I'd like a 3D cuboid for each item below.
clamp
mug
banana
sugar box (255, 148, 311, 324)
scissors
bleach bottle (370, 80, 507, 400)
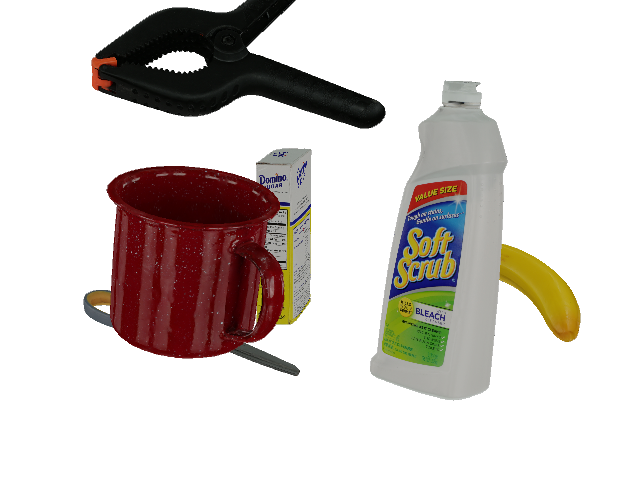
[{"bbox_3d":[-0.062,-0.131,0.793,0.209,0.165,0.036,-18,-27,-20],"label":"clamp"},{"bbox_3d":[-0.064,0.016,0.582,0.117,0.081,0.093,24,26,35],"label":"mug"},{"bbox_3d":[0.199,0.043,1.054,0.069,0.037,0.198,-33,36,-19],"label":"banana"},{"bbox_3d":[-0.039,-0.006,1.148,0.048,0.176,0.093,2,14,12],"label":"sugar box"},{"bbox_3d":[-0.103,0.068,0.915,0.202,0.016,0.096,13,26,10],"label":"scissors"},{"bbox_3d":[0.099,-0.004,0.869,0.103,0.251,0.067,13,15,42],"label":"bleach bottle"}]
